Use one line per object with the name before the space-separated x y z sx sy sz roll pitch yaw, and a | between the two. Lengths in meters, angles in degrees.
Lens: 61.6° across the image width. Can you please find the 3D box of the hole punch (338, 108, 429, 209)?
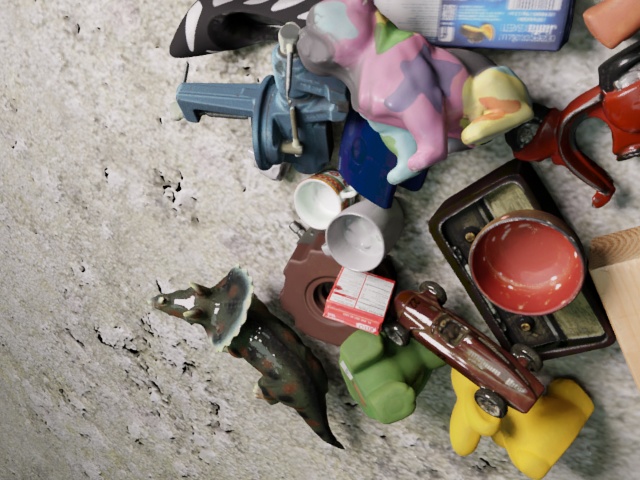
hole punch | 0.074 -0.112 0.665 0.116 0.092 0.142 26 127 21

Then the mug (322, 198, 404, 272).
mug | 0.060 -0.012 0.707 0.109 0.107 0.080 -30 95 41

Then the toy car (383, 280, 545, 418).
toy car | 0.168 0.123 0.640 0.202 0.089 0.053 36 153 34

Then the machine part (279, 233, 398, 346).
machine part | 0.024 0.077 0.786 0.180 0.056 0.179 10 123 16

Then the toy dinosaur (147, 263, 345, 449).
toy dinosaur | -0.068 0.184 0.827 0.405 0.131 0.192 43 166 -3

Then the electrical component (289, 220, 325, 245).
electrical component | -0.002 -0.002 0.800 0.094 0.021 0.063 46 127 3

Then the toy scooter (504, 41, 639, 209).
toy scooter | 0.294 -0.108 0.546 0.184 0.075 0.135 -30 96 40

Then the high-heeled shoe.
high-heeled shoe | -0.076 -0.243 0.653 0.249 0.086 0.145 -24 63 20

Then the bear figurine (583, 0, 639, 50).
bear figurine | 0.247 -0.282 0.461 0.196 0.120 0.132 48 131 3

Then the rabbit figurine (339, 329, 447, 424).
rabbit figurine | 0.124 0.174 0.742 0.121 0.170 0.159 57 166 26

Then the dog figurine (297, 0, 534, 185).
dog figurine | 0.087 -0.178 0.534 0.192 0.108 0.219 -26 93 -4

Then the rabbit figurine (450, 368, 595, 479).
rabbit figurine | 0.238 0.223 0.710 0.173 0.162 0.121 47 142 24

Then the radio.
radio | 0.239 0.031 0.644 0.131 0.073 0.229 -28 97 36

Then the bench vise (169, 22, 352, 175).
bench vise | -0.077 -0.165 0.656 0.241 0.129 0.223 7 162 10

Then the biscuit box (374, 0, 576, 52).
biscuit box | 0.158 -0.237 0.568 0.203 0.063 0.059 12 118 24
